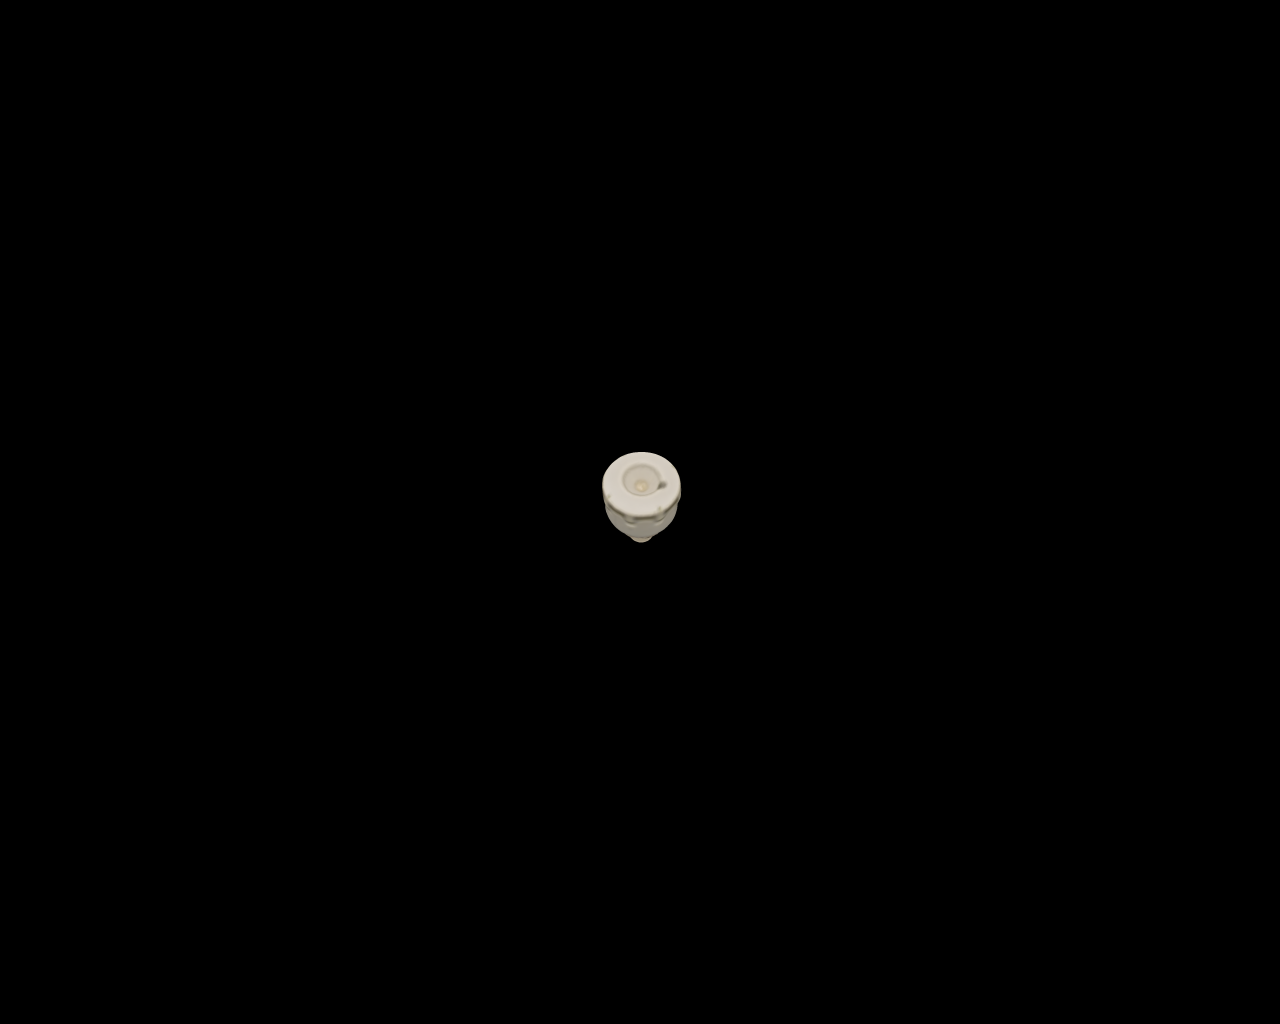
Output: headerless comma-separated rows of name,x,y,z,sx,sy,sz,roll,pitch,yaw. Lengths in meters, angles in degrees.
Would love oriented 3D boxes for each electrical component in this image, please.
electrical component,0.001,-0.003,0.650,0.048,0.048,0.062,0,-33,0
